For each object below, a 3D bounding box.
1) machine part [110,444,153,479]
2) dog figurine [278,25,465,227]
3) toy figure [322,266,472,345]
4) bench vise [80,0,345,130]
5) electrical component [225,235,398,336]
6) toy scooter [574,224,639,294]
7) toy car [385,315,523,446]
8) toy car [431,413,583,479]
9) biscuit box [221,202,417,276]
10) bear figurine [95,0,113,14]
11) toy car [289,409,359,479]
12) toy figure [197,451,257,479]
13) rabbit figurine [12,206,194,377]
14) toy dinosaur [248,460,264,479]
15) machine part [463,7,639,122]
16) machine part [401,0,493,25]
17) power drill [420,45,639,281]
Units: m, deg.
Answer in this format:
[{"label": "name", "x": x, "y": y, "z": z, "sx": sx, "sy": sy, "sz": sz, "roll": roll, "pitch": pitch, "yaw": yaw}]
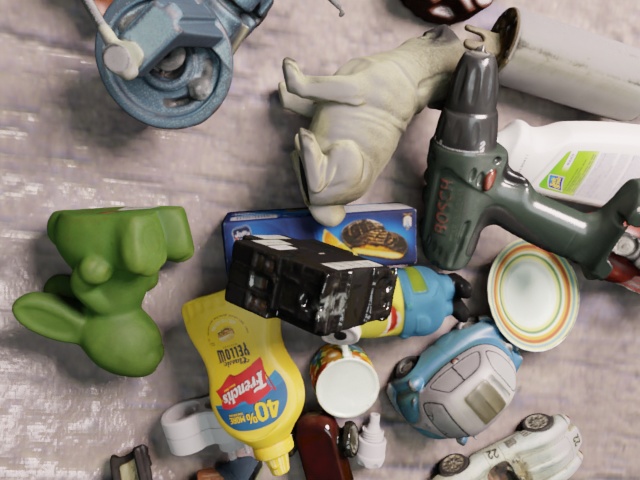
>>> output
[{"label": "machine part", "x": -0.233, "y": 0.293, "z": 0.593, "sx": 0.139, "sy": 0.084, "sz": 0.039, "roll": -42, "pitch": 147, "yaw": 9}, {"label": "dog figurine", "x": 0.066, "y": -0.113, "z": 0.532, "sx": 0.191, "sy": 0.121, "sz": 0.172, "roll": -10, "pitch": 102, "yaw": -7}, {"label": "toy figure", "x": 0.070, "y": 0.068, "z": 0.587, "sx": 0.180, "sy": 0.089, "sz": 0.082, "roll": -5, "pitch": 92, "yaw": -16}, {"label": "bench vise", "x": -0.107, "y": -0.175, "z": 0.448, "sx": 0.224, "sy": 0.241, "sz": 0.128, "roll": -33, "pitch": 106, "yaw": 15}, {"label": "electrical component", "x": -0.015, "y": 0.034, "z": 0.479, "sx": 0.115, "sy": 0.134, "sz": 0.058, "roll": 3, "pitch": 101, "yaw": -52}, {"label": "toy scooter", "x": 0.368, "y": 0.029, "z": 0.591, "sx": 0.184, "sy": 0.135, "sz": 0.075, "roll": 26, "pitch": 97, "yaw": -10}, {"label": "toy car", "x": 0.164, "y": 0.166, "z": 0.605, "sx": 0.161, "sy": 0.103, "sz": 0.109, "roll": -39, "pitch": 104, "yaw": 2}, {"label": "toy car", "x": 0.229, "y": 0.280, "z": 0.656, "sx": 0.202, "sy": 0.056, "sz": 0.073, "roll": -25, "pitch": 102, "yaw": -2}, {"label": "biscuit box", "x": -0.001, "y": -0.002, "z": 0.573, "sx": 0.203, "sy": 0.059, "sz": 0.062, "roll": -4, "pitch": 101, "yaw": -7}, {"label": "bear figurine", "x": -0.166, "y": -0.298, "z": 0.467, "sx": 0.196, "sy": 0.132, "sz": 0.120, "roll": -45, "pitch": 100, "yaw": -5}, {"label": "toy car", "x": 0.015, "y": 0.289, "z": 0.626, "sx": 0.089, "sy": 0.053, "sz": 0.202, "roll": -10, "pitch": 103, "yaw": 17}, {"label": "toy figure", "x": -0.138, "y": 0.297, "z": 0.611, "sx": 0.154, "sy": 0.058, "sz": 0.064, "roll": -26, "pitch": 141, "yaw": -4}, {"label": "rabbit figurine", "x": -0.208, "y": 0.055, "z": 0.524, "sx": 0.159, "sy": 0.121, "sz": 0.170, "roll": -2, "pitch": 98, "yaw": -1}, {"label": "toy dinosaur", "x": -0.124, "y": 0.407, "z": 0.581, "sx": 0.192, "sy": 0.131, "sz": 0.404, "roll": -9, "pitch": 107, "yaw": -10}, {"label": "machine part", "x": 0.264, "y": -0.184, "z": 0.569, "sx": 0.243, "sy": 0.079, "sz": 0.079, "roll": 13, "pitch": 98, "yaw": -9}, {"label": "machine part", "x": 0.141, "y": -0.315, "z": 0.540, "sx": 0.179, "sy": 0.056, "sz": 0.179, "roll": -1, "pitch": 99, "yaw": -8}, {"label": "power drill", "x": 0.204, "y": -0.052, "z": 0.527, "sx": 0.207, "sy": 0.086, "sz": 0.231, "roll": 16, "pitch": 125, "yaw": 5}]
